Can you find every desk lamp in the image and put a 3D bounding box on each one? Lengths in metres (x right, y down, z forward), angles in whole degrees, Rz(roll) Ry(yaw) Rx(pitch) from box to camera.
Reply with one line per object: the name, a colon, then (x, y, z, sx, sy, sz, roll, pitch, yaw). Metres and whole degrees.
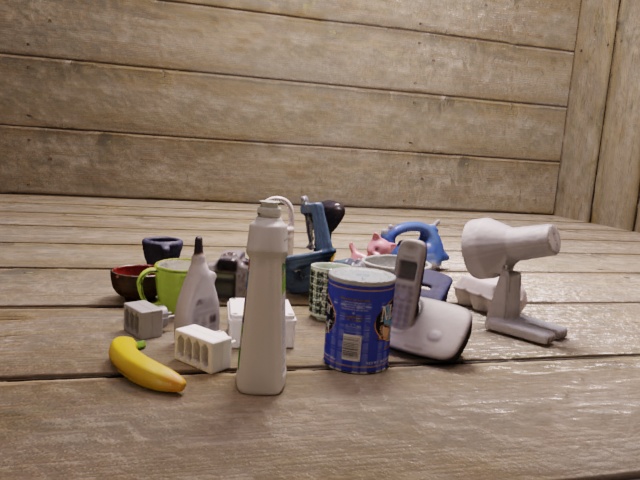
desk lamp: (0.372, 0.067, 1.098, 0.202, 0.213, 0.118, 12, 13, 42)

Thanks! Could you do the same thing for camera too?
camera: (-0.164, 0.070, 1.220, 0.143, 0.101, 0.137, 5, 9, 5)

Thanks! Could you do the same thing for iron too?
iron: (0.242, 0.011, 1.625, 0.259, 0.141, 0.118, -1, 10, -27)

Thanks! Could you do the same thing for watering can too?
watering can: (-0.119, -0.019, 1.495, 0.101, 0.194, 0.172, -1, 10, -25)

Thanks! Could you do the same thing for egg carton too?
egg carton: (0.369, 0.118, 1.240, 0.107, 0.069, 0.149, -2, 11, -30)

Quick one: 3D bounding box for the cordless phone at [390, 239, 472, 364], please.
cordless phone: (0.174, 0.096, 0.928, 0.147, 0.185, 0.094, 9, 11, 32)

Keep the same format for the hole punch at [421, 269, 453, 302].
hole punch: (0.205, 0.111, 1.146, 0.108, 0.091, 0.101, 9, 10, 28)

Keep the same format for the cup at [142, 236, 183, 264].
cup: (-0.358, 0.046, 1.308, 0.092, 0.095, 0.117, 0, 10, -22)

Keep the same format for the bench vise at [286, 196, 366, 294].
bench vise: (0.012, 0.020, 1.227, 0.207, 0.220, 0.122, 7, 10, 19)

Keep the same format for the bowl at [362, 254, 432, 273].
bowl: (0.177, 0.085, 1.347, 0.167, 0.075, 0.167, 4, 9, 0)

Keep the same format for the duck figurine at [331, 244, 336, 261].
duck figurine: (0.014, 0.046, 1.486, 0.078, 0.086, 0.104, 1, 9, -15)

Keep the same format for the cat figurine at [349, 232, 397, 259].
cat figurine: (0.133, 0.035, 1.506, 0.127, 0.118, 0.067, 7, 10, 18)

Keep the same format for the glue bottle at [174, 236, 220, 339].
glue bottle: (-0.195, 0.079, 0.920, 0.037, 0.173, 0.078, 10, 11, 36)

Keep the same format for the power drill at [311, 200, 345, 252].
power drill: (0.012, 0.005, 1.357, 0.076, 0.208, 0.229, 1, 9, -14)
